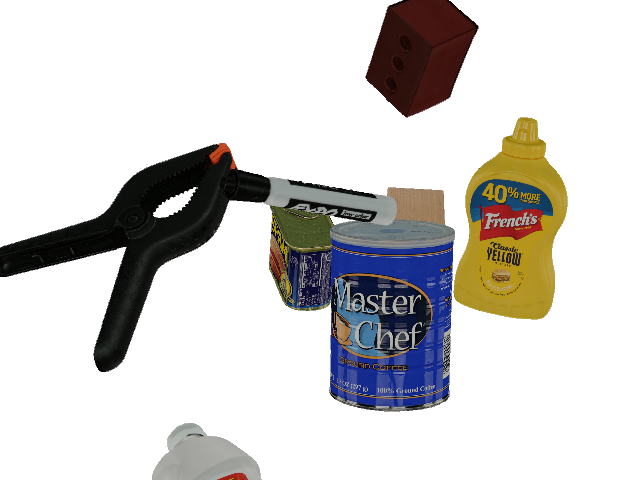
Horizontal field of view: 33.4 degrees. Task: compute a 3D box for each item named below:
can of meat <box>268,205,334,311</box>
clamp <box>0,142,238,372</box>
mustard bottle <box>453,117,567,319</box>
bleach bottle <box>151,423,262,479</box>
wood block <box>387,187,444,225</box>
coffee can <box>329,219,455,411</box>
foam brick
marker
[{"bbox_3d":[-0.020,0.013,1.121,0.057,0.084,0.102,-6,35,-15],"label":"can of meat"},{"bbox_3d":[-0.154,-0.007,0.851,0.165,0.209,0.036,27,-28,31],"label":"clamp"},{"bbox_3d":[0.187,-0.024,1.031,0.096,0.192,0.058,12,20,20],"label":"mustard bottle"},{"bbox_3d":[-0.069,0.214,0.716,0.102,0.068,0.251,-14,33,-15],"label":"bleach bottle"},{"bbox_3d":[0.139,0.000,1.605,0.091,0.090,0.206,4,25,4],"label":"wood block"},{"bbox_3d":[0.059,0.059,0.888,0.103,0.140,0.103,0,10,0],"label":"coffee can"},{"bbox_3d":[0.077,-0.144,0.824,0.051,0.053,0.078,-29,-26,-31],"label":"foam brick"},{"bbox_3d":[-0.006,-0.026,0.654,0.120,0.020,0.020,9,-5,-32],"label":"marker"}]
